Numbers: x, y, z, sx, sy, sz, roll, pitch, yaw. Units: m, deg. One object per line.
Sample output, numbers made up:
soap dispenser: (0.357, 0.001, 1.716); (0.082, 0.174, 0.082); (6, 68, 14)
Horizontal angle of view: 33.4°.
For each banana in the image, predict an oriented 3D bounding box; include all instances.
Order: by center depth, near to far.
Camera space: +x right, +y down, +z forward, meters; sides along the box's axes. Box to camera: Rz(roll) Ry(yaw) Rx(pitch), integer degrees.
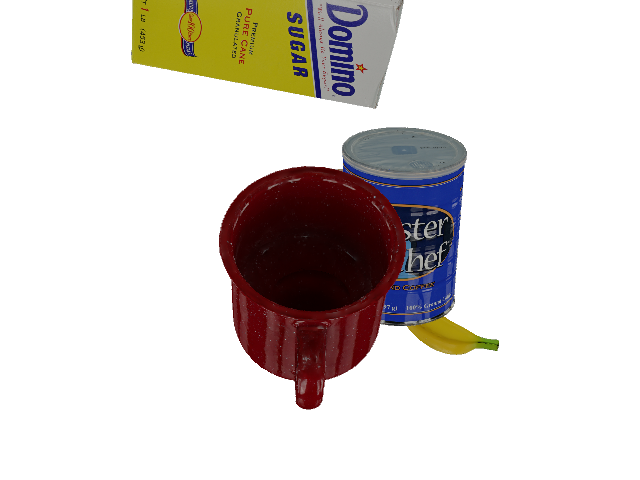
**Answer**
banana: (0.122, 0.081, 1.204); (0.069, 0.037, 0.198); (4, 23, -26)

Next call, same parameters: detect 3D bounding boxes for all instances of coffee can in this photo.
coffee can: (0.068, -0.013, 0.906); (0.103, 0.140, 0.103); (1, 26, 0)

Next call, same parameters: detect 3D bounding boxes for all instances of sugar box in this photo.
sugar box: (-0.037, -0.149, 0.724); (0.176, 0.048, 0.093); (12, -40, -1)

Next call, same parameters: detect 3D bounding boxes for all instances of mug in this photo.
mug: (-0.005, 0.032, 0.554); (0.093, 0.117, 0.081); (-1, -34, -4)

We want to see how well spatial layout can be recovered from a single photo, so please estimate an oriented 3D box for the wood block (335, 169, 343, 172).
wood block: (0.027, -0.012, 1.389); (0.090, 0.090, 0.206); (-2, 27, -8)
